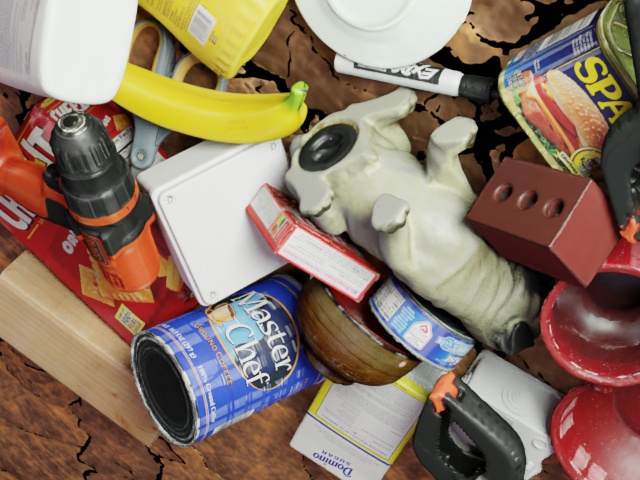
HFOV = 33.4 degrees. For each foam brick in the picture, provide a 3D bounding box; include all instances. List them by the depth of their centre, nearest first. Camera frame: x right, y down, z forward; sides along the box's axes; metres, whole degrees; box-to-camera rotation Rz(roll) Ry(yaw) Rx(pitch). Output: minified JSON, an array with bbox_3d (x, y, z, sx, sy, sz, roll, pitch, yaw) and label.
[{"bbox_3d":[0.145,-0.012,0.685,0.051,0.053,0.078,42,168,-37],"label":"foam brick"}]

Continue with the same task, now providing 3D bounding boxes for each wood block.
[{"bbox_3d":[-0.213,0.093,1.042,0.206,0.090,0.090,36,136,2],"label":"wood block"}]

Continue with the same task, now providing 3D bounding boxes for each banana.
[{"bbox_3d":[-0.085,-0.103,0.788,0.198,0.037,0.069,10,139,26],"label":"banana"}]

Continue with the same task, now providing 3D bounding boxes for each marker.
[{"bbox_3d":[0.068,-0.114,0.741,0.121,0.020,0.020,16,132,21],"label":"marker"}]

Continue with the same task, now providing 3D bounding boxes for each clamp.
[{"bbox_3d":[0.197,-0.066,0.597,0.120,0.039,0.172,44,145,14],"label":"clamp"},{"bbox_3d":[0.140,0.196,0.866,0.165,0.036,0.210,3,127,31],"label":"clamp"}]

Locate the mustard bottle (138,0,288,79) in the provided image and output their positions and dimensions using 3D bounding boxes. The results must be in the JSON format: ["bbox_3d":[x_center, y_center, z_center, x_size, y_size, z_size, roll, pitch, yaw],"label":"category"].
[{"bbox_3d":[-0.115,-0.204,0.755,0.191,0.058,0.096,39,149,-2],"label":"mustard bottle"}]

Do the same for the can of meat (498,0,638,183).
[{"bbox_3d":[0.174,-0.088,0.668,0.084,0.057,0.102,-24,110,45],"label":"can of meat"}]

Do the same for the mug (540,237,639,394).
[{"bbox_3d":[0.201,0.050,0.732,0.093,0.081,0.117,6,118,15],"label":"mug"}]

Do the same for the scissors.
[{"bbox_3d":[-0.122,-0.072,0.846,0.096,0.016,0.202,6,105,13],"label":"scissors"}]

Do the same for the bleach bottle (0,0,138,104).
[{"bbox_3d":[-0.231,-0.170,0.816,0.251,0.067,0.102,23,105,49],"label":"bleach bottle"}]

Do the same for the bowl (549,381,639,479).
[{"bbox_3d":[0.260,0.147,0.807,0.162,0.055,0.162,18,133,20],"label":"bowl"}]

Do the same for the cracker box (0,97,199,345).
[{"bbox_3d":[-0.185,-0.016,0.946,0.213,0.072,0.164,44,136,-5],"label":"cracker box"}]

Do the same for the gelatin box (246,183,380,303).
[{"bbox_3d":[-0.005,0.001,0.798,0.089,0.073,0.030,30,103,-32],"label":"gelatin box"}]

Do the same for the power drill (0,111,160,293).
[{"bbox_3d":[-0.210,-0.053,0.804,0.188,0.057,0.184,29,151,25],"label":"power drill"}]

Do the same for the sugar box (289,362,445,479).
[{"bbox_3d":[0.042,0.154,0.962,0.093,0.048,0.176,32,140,6],"label":"sugar box"}]

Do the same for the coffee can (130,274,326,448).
[{"bbox_3d":[-0.074,0.099,0.899,0.103,0.140,0.103,33,134,42],"label":"coffee can"}]

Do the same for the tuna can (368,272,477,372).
[{"bbox_3d":[0.081,0.061,0.828,0.086,0.086,0.034,39,105,-1],"label":"tuna can"}]
